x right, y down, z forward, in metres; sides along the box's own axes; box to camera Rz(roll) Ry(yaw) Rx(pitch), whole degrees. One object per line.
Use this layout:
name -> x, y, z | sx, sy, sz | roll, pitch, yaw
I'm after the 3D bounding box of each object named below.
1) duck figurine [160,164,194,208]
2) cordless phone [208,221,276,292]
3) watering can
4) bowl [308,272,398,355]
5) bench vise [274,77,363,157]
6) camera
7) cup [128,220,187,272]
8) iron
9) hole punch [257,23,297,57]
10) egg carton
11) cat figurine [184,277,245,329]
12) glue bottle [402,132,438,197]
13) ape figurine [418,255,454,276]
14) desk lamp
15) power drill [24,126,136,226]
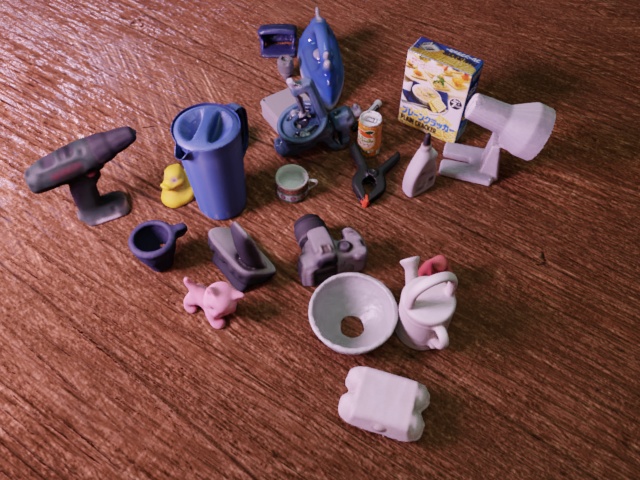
duck figurine -> -0.314, -0.133, 1.267 | 0.077, 0.086, 0.105 | 26, 59, 17
cordless phone -> -0.160, 0.003, 1.113 | 0.094, 0.185, 0.147 | -38, 63, -23
watering can -> 0.189, 0.110, 1.036 | 0.101, 0.194, 0.172 | -34, 62, -21
bowl -> 0.061, 0.149, 1.081 | 0.167, 0.075, 0.167 | 0, 55, 0
bench vise -> -0.011, -0.297, 1.300 | 0.208, 0.220, 0.121 | -31, 61, -20
camera -> 0.011, 0.004, 1.165 | 0.143, 0.101, 0.136 | -17, 57, -12
cup -> -0.318, 0.014, 1.159 | 0.118, 0.095, 0.091 | -28, 60, -18
iron -> 0.009, -0.469, 1.467 | 0.118, 0.141, 0.258 | -8, 56, -5
hole punch -> -0.117, -0.560, 1.559 | 0.108, 0.091, 0.101 | -1, 55, -1
egg carton -> 0.111, 0.284, 0.992 | 0.150, 0.069, 0.107 | 14, 56, 9
cat figurine -> -0.204, 0.107, 1.082 | 0.127, 0.118, 0.067 | 25, 59, 16
glue bottle -> 0.223, -0.168, 1.241 | 0.078, 0.173, 0.037 | -28, 60, -18
ape figurine -> 0.229, 0.063, 1.131 | 0.077, 0.092, 0.076 | 9, 56, 6
desk lamp -> 0.383, -0.221, 1.254 | 0.203, 0.214, 0.118 | 13, 56, 8
power drill -> -0.471, -0.129, 1.188 | 0.230, 0.208, 0.075 | -21, 58, -14
